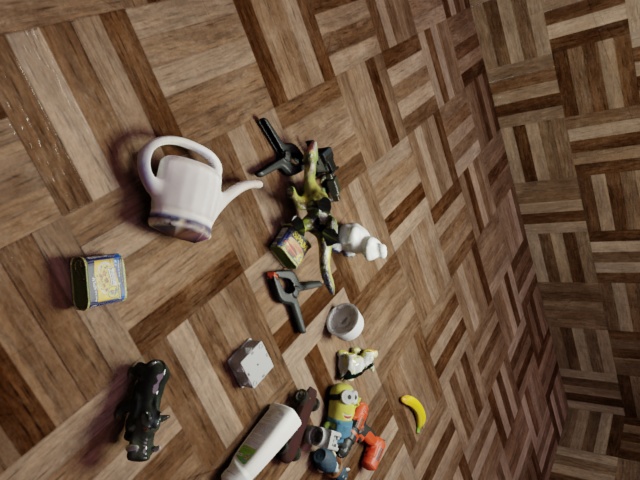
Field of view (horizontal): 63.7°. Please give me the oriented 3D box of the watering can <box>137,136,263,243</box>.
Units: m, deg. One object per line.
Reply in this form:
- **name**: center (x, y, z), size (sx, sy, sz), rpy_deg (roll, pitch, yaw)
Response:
- **watering can**: center (-0.265, -0.100, 1.173), size (0.345, 0.103, 0.227), rpy_deg (22, 70, -47)

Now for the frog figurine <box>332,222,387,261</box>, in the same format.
- **frog figurine**: center (0.133, 0.004, 1.602), size (0.135, 0.159, 0.125), rpy_deg (45, 53, -39)

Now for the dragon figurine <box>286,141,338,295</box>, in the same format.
- **dragon figurine**: center (0.004, -0.074, 1.466), size (0.246, 0.122, 0.405), rpy_deg (-61, 142, -68)
